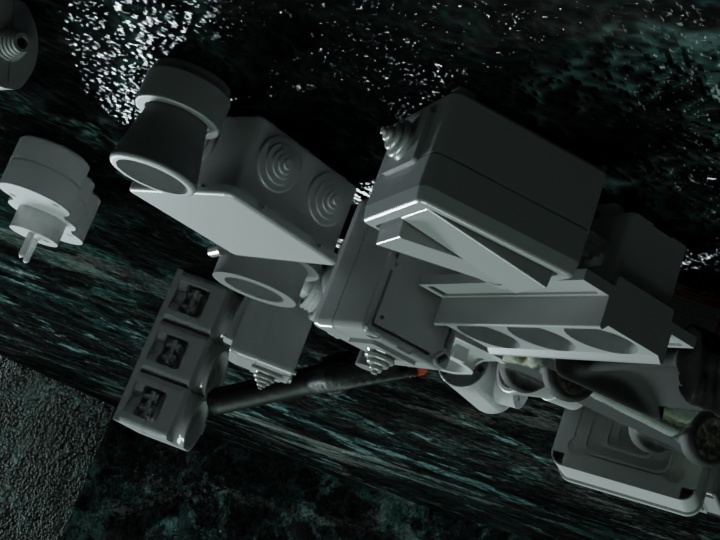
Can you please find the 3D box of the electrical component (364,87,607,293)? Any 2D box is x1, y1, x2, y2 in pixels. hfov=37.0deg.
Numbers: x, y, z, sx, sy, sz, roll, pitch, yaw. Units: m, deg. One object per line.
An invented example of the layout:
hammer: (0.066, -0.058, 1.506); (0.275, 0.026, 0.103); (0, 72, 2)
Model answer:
electrical component: (0.047, -0.032, 0.472); (0.096, 0.061, 0.062); (25, 165, -19)

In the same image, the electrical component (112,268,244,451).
electrical component: (-0.162, 0.088, 1.011); (0.062, 0.150, 0.089); (19, 166, 10)

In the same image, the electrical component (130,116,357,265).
electrical component: (-0.062, -0.045, 0.596); (0.100, 0.048, 0.100); (6, 160, 43)

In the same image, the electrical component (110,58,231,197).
electrical component: (-0.092, -0.070, 0.531); (0.045, 0.055, 0.045); (19, 166, 5)

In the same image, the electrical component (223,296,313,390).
electrical component: (-0.070, 0.044, 0.838); (0.061, 0.096, 0.061); (21, 166, -3)

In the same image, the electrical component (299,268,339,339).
electrical component: (-0.027, 0.018, 0.791); (0.062, 0.048, 0.048); (30, 164, -11)

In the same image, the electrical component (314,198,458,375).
electrical component: (0.019, 0.013, 0.603); (0.062, 0.096, 0.061); (29, 164, -31)

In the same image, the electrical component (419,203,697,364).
electrical component: (0.100, 0.008, 0.544); (0.079, 0.063, 0.121); (29, 163, -29)

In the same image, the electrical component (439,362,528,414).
electrical component: (0.111, 0.087, 0.856); (0.079, 0.044, 0.077); (12, 163, 30)

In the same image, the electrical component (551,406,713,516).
electrical component: (0.214, 0.136, 0.831); (0.113, 0.078, 0.057); (13, 161, 27)

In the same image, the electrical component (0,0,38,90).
electrical component: (-0.189, -0.111, 0.536); (0.081, 0.043, 0.043); (6, 160, 42)

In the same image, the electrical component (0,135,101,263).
electrical component: (-0.233, -0.041, 0.790); (0.052, 0.073, 0.138); (21, 166, -3)

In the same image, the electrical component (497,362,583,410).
electrical component: (0.140, 0.079, 0.799); (0.065, 0.044, 0.044); (22, 166, -26)

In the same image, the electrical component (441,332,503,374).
electrical component: (0.057, 0.034, 0.710); (0.050, 0.055, 0.089); (26, 164, -23)

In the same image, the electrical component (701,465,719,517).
electrical component: (0.256, 0.160, 0.904); (0.109, 0.056, 0.108); (13, 164, 27)

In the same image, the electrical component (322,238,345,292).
electrical component: (0.000, 0.000, 0.696); (0.044, 0.044, 0.065); (20, 161, 0)
